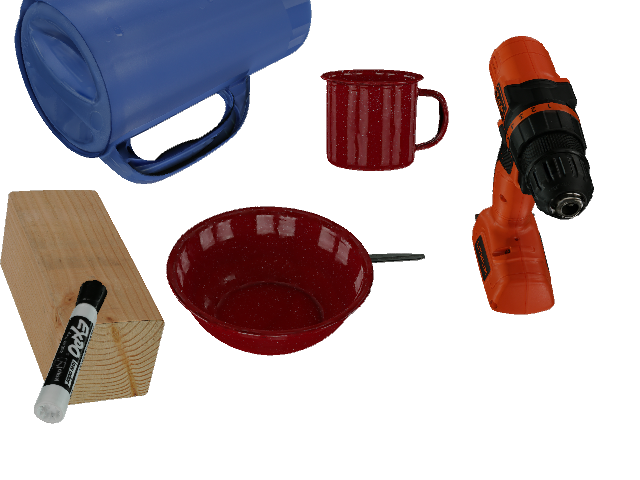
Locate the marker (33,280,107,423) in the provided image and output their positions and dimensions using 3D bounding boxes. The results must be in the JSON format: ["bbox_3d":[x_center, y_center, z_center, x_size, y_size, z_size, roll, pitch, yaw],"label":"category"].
[{"bbox_3d":[-0.159,0.067,0.688,0.020,0.020,0.121,0,38,5],"label":"marker"}]

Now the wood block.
[{"bbox_3d":[-0.226,0.046,0.991,0.090,0.091,0.206,-3,36,-31],"label":"wood block"}]

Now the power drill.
[{"bbox_3d":[0.158,-0.033,0.803,0.057,0.188,0.184,0,43,-1],"label":"power drill"}]

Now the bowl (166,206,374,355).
[{"bbox_3d":[-0.040,0.040,0.847,0.162,0.055,0.162,2,37,-2],"label":"bowl"}]

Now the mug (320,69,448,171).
[{"bbox_3d":[0.059,-0.110,0.975,0.117,0.081,0.093,0,16,-1],"label":"mug"}]

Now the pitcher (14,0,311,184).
[{"bbox_3d":[-0.121,-0.165,0.915,0.242,0.149,0.145,-30,48,-34],"label":"pitcher"}]

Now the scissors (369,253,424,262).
[{"bbox_3d":[0.014,0.029,1.173,0.202,0.016,0.096,4,23,5],"label":"scissors"}]
